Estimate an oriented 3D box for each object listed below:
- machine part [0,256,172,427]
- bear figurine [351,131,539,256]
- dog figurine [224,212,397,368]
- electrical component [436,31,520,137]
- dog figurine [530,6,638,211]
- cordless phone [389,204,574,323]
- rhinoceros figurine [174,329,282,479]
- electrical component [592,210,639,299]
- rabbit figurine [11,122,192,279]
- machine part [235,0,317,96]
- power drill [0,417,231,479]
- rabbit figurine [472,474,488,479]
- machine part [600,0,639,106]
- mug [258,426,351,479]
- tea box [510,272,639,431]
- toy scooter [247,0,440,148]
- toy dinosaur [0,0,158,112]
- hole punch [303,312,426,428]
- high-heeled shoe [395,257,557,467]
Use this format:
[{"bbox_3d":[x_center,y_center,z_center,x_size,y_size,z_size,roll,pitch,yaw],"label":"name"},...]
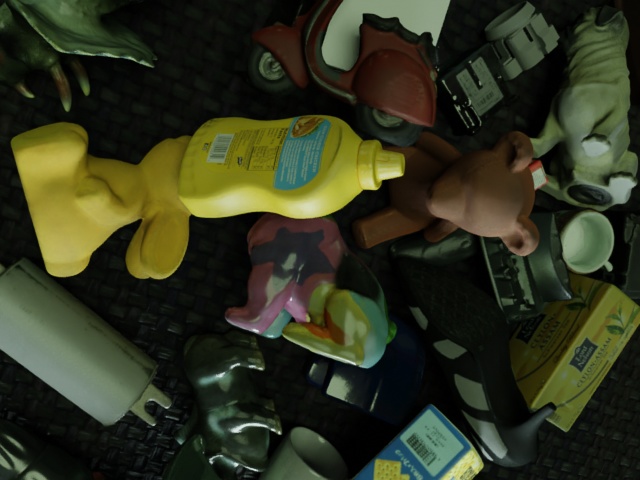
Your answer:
[{"bbox_3d":[-0.245,0.099,0.516,0.079,0.079,0.243,-47,107,-4],"label":"machine part"},{"bbox_3d":[0.113,-0.043,0.527,0.132,0.196,0.120,-11,104,-12],"label":"bear figurine"},{"bbox_3d":[-0.001,-0.002,0.530,0.192,0.108,0.219,14,80,15],"label":"dog figurine"},{"bbox_3d":[0.158,-0.182,0.595,0.075,0.048,0.119,-35,106,-8],"label":"electrical component"},{"bbox_3d":[0.323,-0.149,0.625,0.172,0.121,0.190,46,64,-49],"label":"dog figurine"},{"bbox_3d":[0.183,0.036,0.628,0.184,0.089,0.146,-19,103,0],"label":"cordless phone"},{"bbox_3d":[-0.099,0.190,0.569,0.112,0.073,0.190,-8,100,-15],"label":"rhinoceros figurine"},{"bbox_3d":[0.423,0.018,0.688,0.134,0.058,0.114,0,100,-14],"label":"electrical component"},{"bbox_3d":[-0.176,-0.041,0.498,0.173,0.122,0.162,-21,96,-30],"label":"rabbit figurine"},{"bbox_3d":[-0.032,-0.211,0.534,0.039,0.084,0.138,18,107,-44],"label":"machine part"},{"bbox_3d":[-0.196,0.245,0.513,0.207,0.086,0.231,-20,111,18],"label":"power drill"},{"bbox_3d":[0.188,0.376,0.644,0.121,0.159,0.170,0,83,-5],"label":"rabbit figurine"},{"bbox_3d":[0.455,-0.266,0.640,0.201,0.087,0.201,-29,105,-9],"label":"machine part"},{"bbox_3d":[-0.023,0.281,0.605,0.109,0.081,0.107,34,99,-26],"label":"mug"},{"bbox_3d":[0.292,0.128,0.649,0.068,0.098,0.169,34,87,-17],"label":"tea box"},{"bbox_3d":[0.033,-0.172,0.480,0.184,0.075,0.135,23,104,-3],"label":"toy scooter"},{"bbox_3d":[-0.152,-0.289,0.470,0.405,0.131,0.192,-46,119,-9],"label":"toy dinosaur"},{"bbox_3d":[0.056,0.134,0.596,0.142,0.092,0.115,26,87,-13],"label":"hole punch"},{"bbox_3d":[0.156,0.138,0.607,0.086,0.145,0.249,-27,66,-31],"label":"high-heeled shoe"}]
